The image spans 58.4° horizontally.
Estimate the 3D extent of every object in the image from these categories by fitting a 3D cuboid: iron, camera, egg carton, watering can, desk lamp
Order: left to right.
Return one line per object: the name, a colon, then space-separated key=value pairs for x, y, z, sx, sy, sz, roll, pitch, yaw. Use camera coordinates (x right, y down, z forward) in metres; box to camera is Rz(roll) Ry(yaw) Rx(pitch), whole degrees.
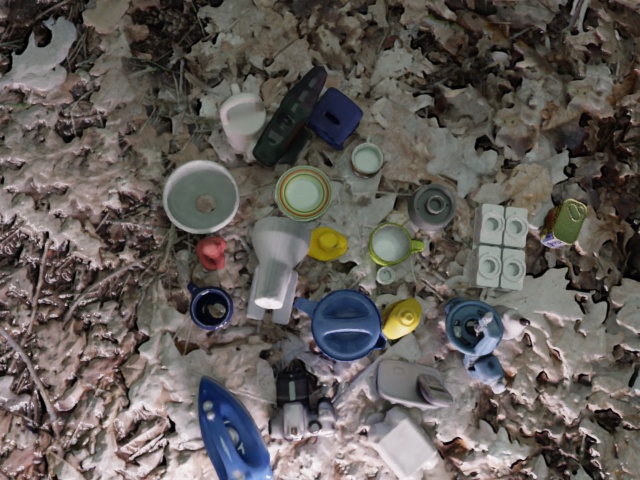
iron: x=-0.194 y=0.401 z=1.170 sx=0.119 sy=0.141 sz=0.258 roll=-28 pitch=84 yaw=-7
watering can: x=-0.161 y=-0.262 z=1.248 sx=0.101 sy=0.194 sz=0.173 roll=-39 pitch=85 yaw=-8
desk lamp: x=-0.090 y=0.068 z=1.190 sx=0.118 sy=0.213 sz=0.203 roll=10 pitch=81 yaw=-1
camera: x=-0.040 y=0.347 z=1.207 sx=0.143 sy=0.101 sz=0.137 roll=-3 pitch=81 yaw=-3
egg carton: x=0.179 y=0.437 z=1.220 sx=0.107 sy=0.069 sz=0.150 roll=-40 pitch=85 yaw=-8

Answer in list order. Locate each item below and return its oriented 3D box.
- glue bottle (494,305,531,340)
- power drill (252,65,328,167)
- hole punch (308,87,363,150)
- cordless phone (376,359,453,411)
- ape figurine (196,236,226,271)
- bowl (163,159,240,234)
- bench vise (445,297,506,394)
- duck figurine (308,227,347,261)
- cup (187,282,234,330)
glue bottle: x=0.409 y=0.175 z=1.221 sx=0.037 sy=0.173 sz=0.078 roll=-31 pitch=84 yaw=-7
power drill: x=-0.061 y=-0.249 z=1.244 sx=0.075 sy=0.208 sz=0.230 roll=33 pitch=81 yaw=3
hole punch: x=0.034 y=-0.277 z=1.312 sx=0.108 sy=0.091 sz=0.101 roll=40 pitch=81 yaw=4
cordless phone: x=0.195 y=0.304 z=1.183 sx=0.147 sy=0.185 sz=0.094 roll=9 pitch=81 yaw=-1
ape figurine: x=-0.237 y=0.024 z=1.251 sx=0.076 sy=0.092 sz=0.078 roll=38 pitch=81 yaw=3
bowl: x=-0.260 y=-0.090 z=1.276 sx=0.167 sy=0.074 sz=0.167 roll=0 pitch=81 yaw=-3
bench vise: x=0.349 y=0.210 z=1.188 sx=0.121 sy=0.219 sz=0.207 roll=-39 pitch=85 yaw=-8
duck figurine: x=0.012 y=0.005 z=1.270 sx=0.104 sy=0.086 sz=0.077 roll=4 pitch=81 yaw=-2
cup: x=-0.237 y=0.139 z=1.232 sx=0.118 sy=0.095 sz=0.092 roll=45 pitch=82 yaw=4
